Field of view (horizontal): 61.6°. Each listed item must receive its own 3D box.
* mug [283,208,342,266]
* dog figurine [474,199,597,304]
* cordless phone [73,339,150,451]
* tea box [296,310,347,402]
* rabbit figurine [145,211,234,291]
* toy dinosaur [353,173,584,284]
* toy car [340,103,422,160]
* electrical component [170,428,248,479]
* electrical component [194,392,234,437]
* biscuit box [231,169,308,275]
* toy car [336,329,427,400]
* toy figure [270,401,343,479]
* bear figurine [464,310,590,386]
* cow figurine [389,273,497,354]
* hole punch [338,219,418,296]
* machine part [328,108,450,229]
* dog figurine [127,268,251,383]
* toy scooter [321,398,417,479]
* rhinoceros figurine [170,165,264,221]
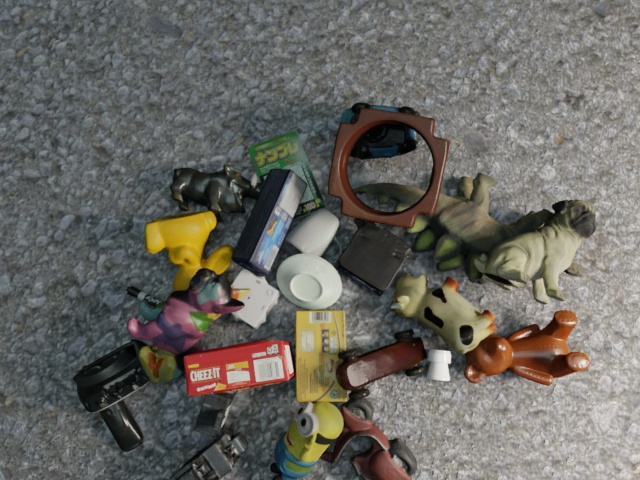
[{"bbox_3d":[-0.002,-0.003,1.055,0.110,0.080,0.107,36,75,8],"label":"mug"},{"bbox_3d":[0.385,0.000,0.961,0.172,0.121,0.190,23,80,-5],"label":"dog figurine"},{"bbox_3d":[-0.363,0.297,1.017,0.147,0.089,0.184,-29,93,-5],"label":"cordless phone"},{"bbox_3d":[0.002,0.218,1.022,0.098,0.068,0.169,1,82,0],"label":"tea box"},{"bbox_3d":[-0.249,0.033,1.048,0.162,0.122,0.173,-7,95,-10],"label":"rabbit figurine"},{"bbox_3d":[0.282,-0.031,1.048,0.472,0.105,0.198,28,85,9],"label":"toy dinosaur"},{"bbox_3d":[0.124,-0.216,1.074,0.162,0.103,0.109,-1,97,11],"label":"toy car"},{"bbox_3d":[-0.195,0.401,0.970,0.134,0.115,0.058,-37,85,-4],"label":"electrical component"},{"bbox_3d":[-0.195,0.318,0.982,0.048,0.119,0.074,16,84,2],"label":"electrical component"},{"bbox_3d":[-0.097,-0.036,1.032,0.063,0.059,0.202,8,69,42],"label":"biscuit box"},{"bbox_3d":[0.116,0.229,1.005,0.202,0.053,0.089,-13,80,-33],"label":"toy car"},{"bbox_3d":[-0.027,0.367,0.975,0.082,0.089,0.180,44,117,39],"label":"toy figure"},{"bbox_3d":[0.368,0.201,0.999,0.196,0.131,0.120,4,58,-4],"label":"bear figurine"},{"bbox_3d":[0.219,0.134,1.014,0.127,0.085,0.195,-39,58,-12],"label":"cow figurine"},{"bbox_3d":[0.103,0.038,1.044,0.142,0.092,0.116,32,75,11],"label":"hole punch"},{"bbox_3d":[0.126,-0.131,0.987,0.201,0.087,0.201,12,100,12],"label":"machine part"},{"bbox_3d":[-0.226,0.153,0.982,0.219,0.108,0.191,-16,105,8],"label":"dog figurine"},{"bbox_3d":[0.081,0.391,0.991,0.135,0.075,0.184,-42,86,3],"label":"toy scooter"},{"bbox_3d":[-0.204,-0.099,1.079,0.190,0.073,0.112,9,70,3],"label":"rhinoceros figurine"}]
